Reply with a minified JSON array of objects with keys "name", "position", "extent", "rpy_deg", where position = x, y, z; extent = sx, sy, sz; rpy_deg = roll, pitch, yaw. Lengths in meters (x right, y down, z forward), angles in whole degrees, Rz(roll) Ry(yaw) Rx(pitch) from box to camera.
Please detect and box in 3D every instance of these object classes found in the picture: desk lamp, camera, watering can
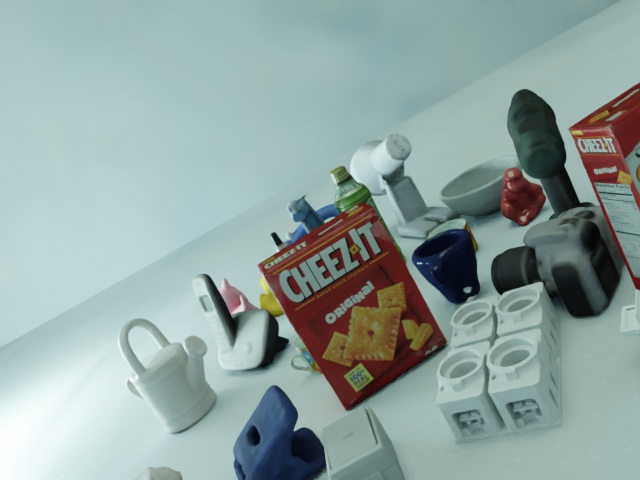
[{"name":"desk lamp","position":[0.171,-0.122,1.219],"extent":[0.118,0.214,0.202],"rpy_deg":[-34,14,-16]},{"name":"camera","position":[0.288,0.019,0.712],"extent":[0.136,0.101,0.143],"rpy_deg":[-15,20,47]},{"name":"watering can","position":[-0.258,0.211,0.953],"extent":[0.173,0.194,0.101],"rpy_deg":[-29,14,3]}]

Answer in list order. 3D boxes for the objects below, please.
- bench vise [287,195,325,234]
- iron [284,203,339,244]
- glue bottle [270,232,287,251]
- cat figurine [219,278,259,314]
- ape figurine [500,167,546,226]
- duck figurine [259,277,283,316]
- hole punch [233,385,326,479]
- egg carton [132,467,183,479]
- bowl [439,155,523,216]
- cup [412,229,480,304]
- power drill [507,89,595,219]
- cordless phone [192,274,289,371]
[{"name":"bench vise","position":[0.000,0.010,1.087],"extent":[0.121,0.220,0.207],"rpy_deg":[-30,14,-1]},{"name":"iron","position":[0.001,0.003,1.274],"extent":[0.258,0.141,0.118],"rpy_deg":[-32,14,-10]},{"name":"glue bottle","position":[-0.047,0.058,1.111],"extent":[0.078,0.173,0.037],"rpy_deg":[-37,16,-26]},{"name":"cat figurine","position":[-0.177,0.137,1.213],"extent":[0.067,0.118,0.127],"rpy_deg":[-38,16,-28]},{"name":"ape figurine","position":[0.340,-0.080,0.980],"extent":[0.077,0.092,0.076],"rpy_deg":[-26,14,17]},{"name":"duck figurine","position":[-0.098,0.109,1.217],"extent":[0.104,0.086,0.078],"rpy_deg":[-17,19,42]},{"name":"hole punch","position":[-0.058,0.237,0.665],"extent":[0.101,0.091,0.108],"rpy_deg":[-33,14,-14]},{"name":"egg carton","position":[-0.224,0.342,0.680],"extent":[0.150,0.069,0.107],"rpy_deg":[-34,14,-15]},{"name":"bowl","position":[0.319,-0.093,1.104],"extent":[0.167,0.075,0.167],"rpy_deg":[-28,14,8]},{"name":"cup","position":[0.189,0.049,0.822],"extent":[0.091,0.095,0.118],"rpy_deg":[-23,15,26]},{"name":"power drill","position":[0.337,-0.110,0.845],"extent":[0.075,0.208,0.230],"rpy_deg":[-24,15,23]},{"name":"cordless phone","position":[-0.154,0.139,1.016],"extent":[0.147,0.185,0.094],"rpy_deg":[-17,19,43]}]
